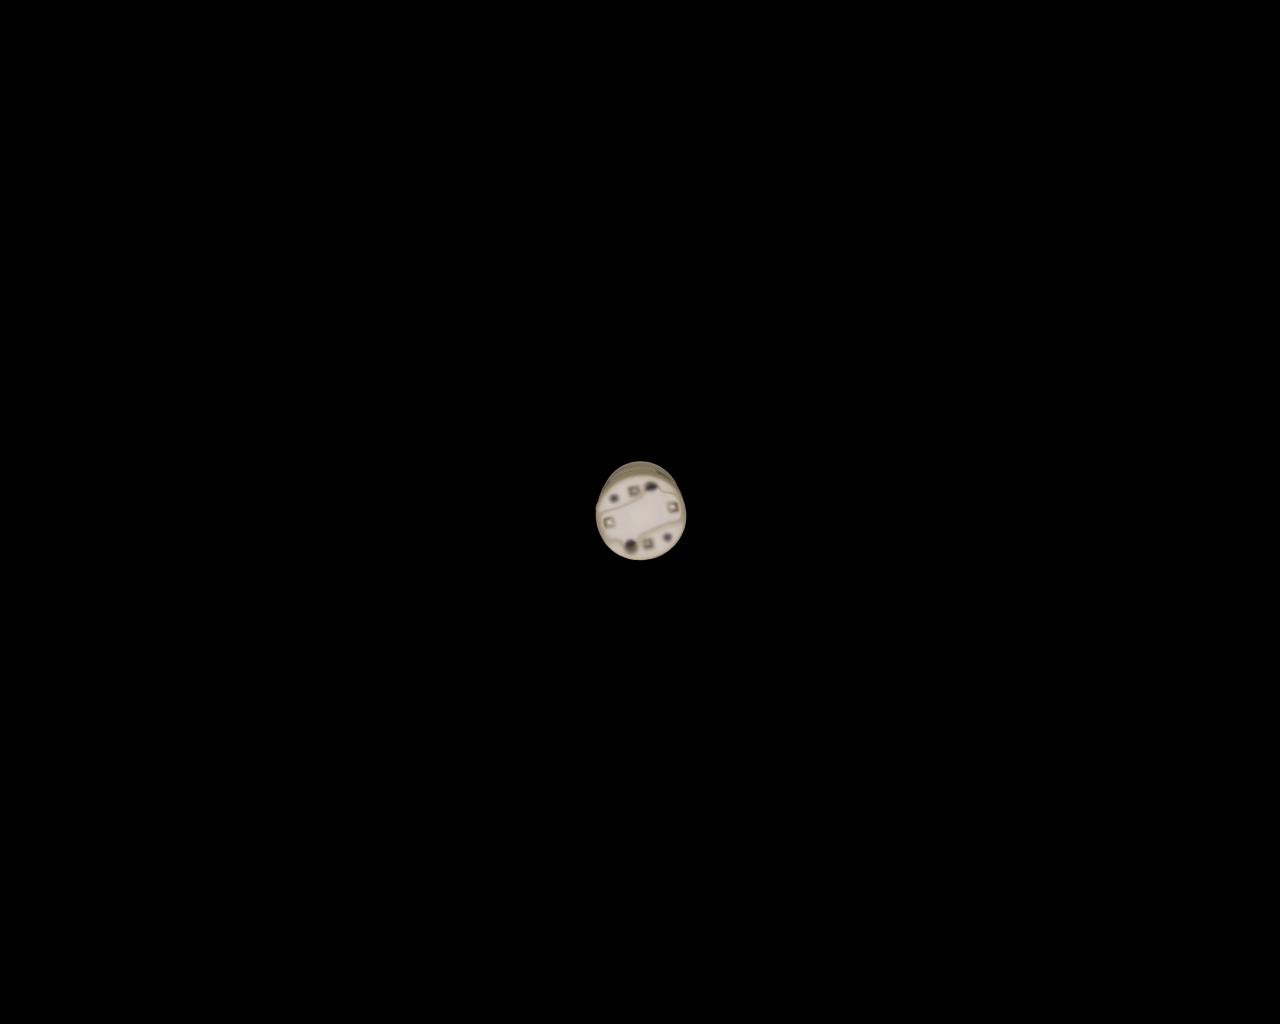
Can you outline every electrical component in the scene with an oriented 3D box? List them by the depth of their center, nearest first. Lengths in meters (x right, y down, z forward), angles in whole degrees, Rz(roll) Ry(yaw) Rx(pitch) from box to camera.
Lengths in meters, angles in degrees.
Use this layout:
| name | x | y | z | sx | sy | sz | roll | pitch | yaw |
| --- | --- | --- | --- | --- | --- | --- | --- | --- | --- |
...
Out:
| name | x | y | z | sx | sy | sz | roll | pitch | yaw |
| --- | --- | --- | --- | --- | --- | --- | --- | --- | --- |
| electrical component | 0.001 | -0.003 | 0.650 | 0.055 | 0.055 | 0.047 | 0 | 16 | 0 |
